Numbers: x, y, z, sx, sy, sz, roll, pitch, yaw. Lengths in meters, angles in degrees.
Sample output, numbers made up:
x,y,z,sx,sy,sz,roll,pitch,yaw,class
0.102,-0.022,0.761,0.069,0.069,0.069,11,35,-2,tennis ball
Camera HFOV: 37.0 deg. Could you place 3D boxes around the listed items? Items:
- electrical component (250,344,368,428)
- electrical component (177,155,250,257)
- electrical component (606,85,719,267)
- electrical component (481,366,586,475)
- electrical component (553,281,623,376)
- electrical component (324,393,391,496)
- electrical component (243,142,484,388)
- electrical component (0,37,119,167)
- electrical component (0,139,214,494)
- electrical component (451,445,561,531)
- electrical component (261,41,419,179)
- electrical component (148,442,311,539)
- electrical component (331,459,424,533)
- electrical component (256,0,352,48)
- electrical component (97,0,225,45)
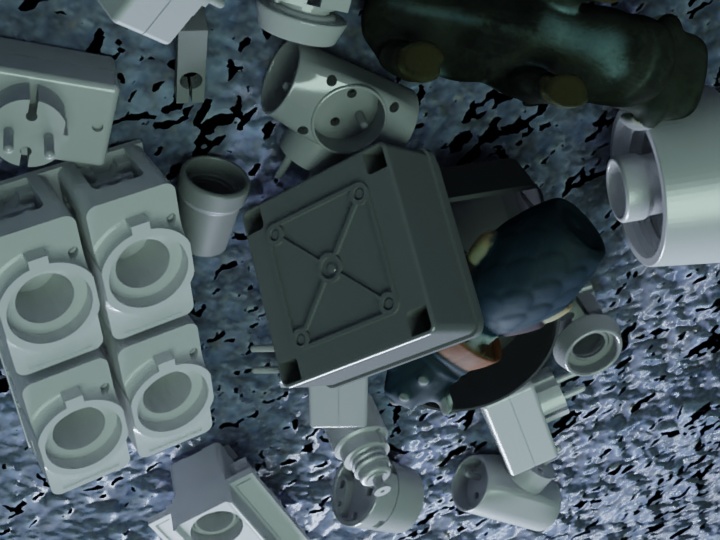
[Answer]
x,y,z,sx,sy,sz,roll,pitch,yaw,class
-0.033,0.058,0.699,0.076,0.047,0.083,-1,127,-2,electrical component
-0.087,-0.036,0.615,0.040,0.040,0.046,5,129,-21,electrical component
0.183,-0.053,0.647,0.060,0.108,0.108,-9,129,-3,electrical component
0.126,0.094,0.776,0.076,0.047,0.083,-24,129,1,electrical component
0.149,0.039,0.736,0.048,0.055,0.066,-19,129,-3,electrical component
0.001,0.119,0.740,0.040,0.078,0.040,-17,143,-13,electrical component
0.000,0.000,0.594,0.109,0.108,0.056,-24,164,33,electrical component
-0.165,-0.076,0.535,0.083,0.075,0.047,7,124,-22,electrical component
-0.150,0.033,0.615,0.105,0.060,0.186,-21,132,-23,electrical component
0.123,0.160,0.828,0.077,0.043,0.079,21,117,-30,electrical component
-0.020,-0.079,0.600,0.077,0.044,0.079,18,120,-29,electrical component
-0.087,0.183,0.766,0.079,0.063,0.121,-27,129,4,electrical component
0.014,0.165,0.791,0.047,0.055,0.055,22,117,-35,electrical component
-0.026,-0.147,0.547,0.066,0.048,0.055,7,116,-22,electrical component
-0.094,-0.145,0.518,0.047,0.065,0.077,-46,155,18,electrical component
